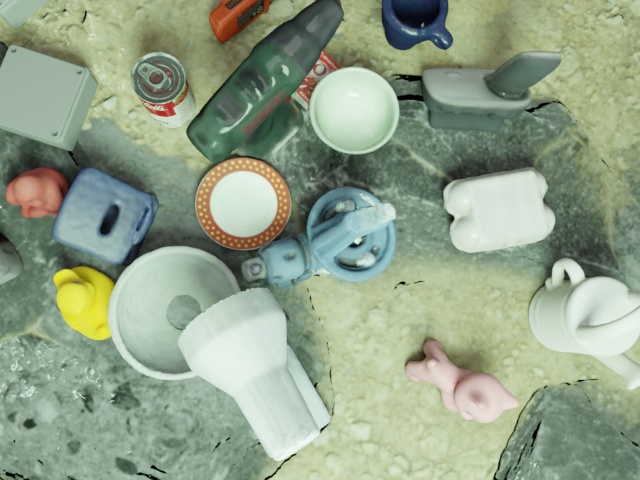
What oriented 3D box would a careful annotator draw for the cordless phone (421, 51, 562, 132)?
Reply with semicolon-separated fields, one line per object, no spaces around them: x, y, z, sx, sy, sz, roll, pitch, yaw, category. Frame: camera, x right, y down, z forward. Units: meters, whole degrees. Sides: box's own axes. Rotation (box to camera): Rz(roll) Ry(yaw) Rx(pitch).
0.221;-0.215;0.760;0.147;0.185;0.094;-2;83;-5;cordless phone

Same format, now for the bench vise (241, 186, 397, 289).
0.014;0.012;0.696;0.207;0.219;0.121;-38;87;-8;bench vise

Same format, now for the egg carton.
0.249;-0.041;0.799;0.150;0.069;0.107;-11;84;-6;egg carton

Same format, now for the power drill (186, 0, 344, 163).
-0.065;-0.180;0.719;0.075;0.208;0.230;43;82;2;power drill

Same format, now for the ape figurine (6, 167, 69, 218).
-0.365;-0.062;0.737;0.078;0.092;0.076;34;81;0;ape figurine

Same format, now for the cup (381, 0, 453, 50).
0.135;-0.301;0.808;0.092;0.095;0.118;-44;88;-8;cup

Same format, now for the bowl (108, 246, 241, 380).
-0.180;0.093;0.742;0.167;0.074;0.167;1;83;-5;bowl

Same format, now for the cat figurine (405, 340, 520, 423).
0.184;0.189;0.740;0.128;0.117;0.067;36;82;1;cat figurine

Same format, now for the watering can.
0.359;0.103;0.727;0.173;0.194;0.101;39;82;1;watering can

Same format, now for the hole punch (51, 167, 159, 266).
-0.274;-0.029;0.741;0.101;0.091;0.109;22;82;-2;hole punch

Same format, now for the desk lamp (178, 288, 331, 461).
-0.064;0.164;0.674;0.118;0.213;0.203;-31;86;-8;desk lamp

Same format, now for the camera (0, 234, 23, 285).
-0.479;0.016;0.713;0.143;0.100;0.137;-29;86;-8;camera

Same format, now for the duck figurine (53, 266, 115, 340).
-0.300;0.079;0.728;0.077;0.086;0.104;-33;87;-8;duck figurine
